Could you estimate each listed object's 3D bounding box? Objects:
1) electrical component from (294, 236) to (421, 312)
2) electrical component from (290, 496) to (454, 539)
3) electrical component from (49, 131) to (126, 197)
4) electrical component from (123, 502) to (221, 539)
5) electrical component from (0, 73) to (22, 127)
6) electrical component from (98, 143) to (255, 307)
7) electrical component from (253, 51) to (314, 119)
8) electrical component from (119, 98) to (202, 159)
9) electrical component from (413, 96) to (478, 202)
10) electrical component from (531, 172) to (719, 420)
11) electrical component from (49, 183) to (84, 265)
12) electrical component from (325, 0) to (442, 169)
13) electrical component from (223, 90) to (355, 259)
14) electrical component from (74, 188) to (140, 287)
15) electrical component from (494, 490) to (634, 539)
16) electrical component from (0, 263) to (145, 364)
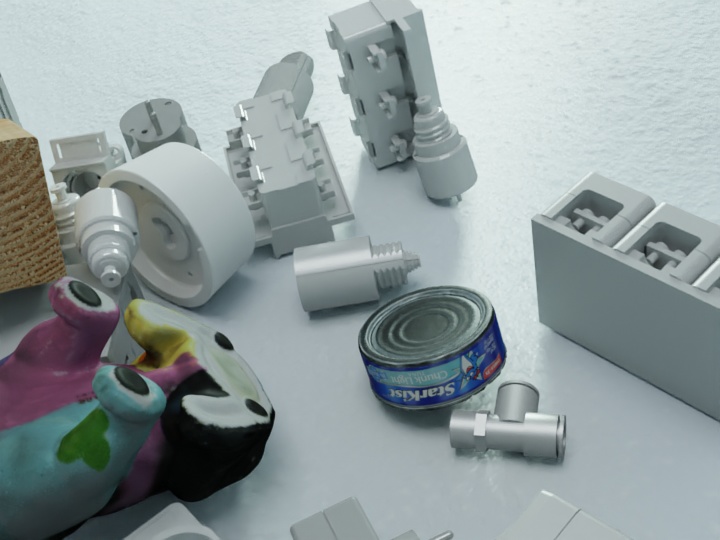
[{"bbox_3d":[0.000,0.000,0.711,0.081,0.043,0.043,-10,43,4],"label":"electrical component"},{"bbox_3d":[0.017,0.155,0.539,0.076,0.047,0.083,-23,43,-11],"label":"electrical component"},{"bbox_3d":[-0.200,-0.066,0.814,0.042,0.081,0.063,-7,21,6],"label":"electrical component"},{"bbox_3d":[-0.084,0.168,0.545,0.050,0.055,0.089,-35,47,-22],"label":"electrical component"},{"bbox_3d":[-0.323,-0.103,0.875,0.057,0.078,0.113,-5,43,4],"label":"electrical component"},{"bbox_3d":[-0.120,-0.036,0.736,0.108,0.108,0.060,22,47,32],"label":"electrical component"},{"bbox_3d":[-0.061,-0.146,0.882,0.043,0.043,0.081,1,44,15],"label":"electrical component"},{"bbox_3d":[-0.151,-0.096,0.828,0.052,0.073,0.138,-22,43,-9],"label":"electrical component"},{"bbox_3d":[0.057,-0.087,0.770,0.040,0.078,0.040,-17,30,10],"label":"electrical component"},{"bbox_3d":[0.179,0.014,0.618,0.062,0.089,0.150,-39,48,-25],"label":"electrical component"},{"bbox_3d":[-0.200,-0.025,0.767,0.040,0.078,0.040,-14,28,8],"label":"electrical component"},{"bbox_3d":[0.020,-0.139,0.797,0.063,0.121,0.078,-22,43,-5],"label":"electrical component"},{"bbox_3d":[-0.057,-0.075,0.791,0.079,0.063,0.121,-16,43,-3],"label":"electrical component"},{"bbox_3d":[-0.159,-0.018,0.678,0.040,0.040,0.078,-16,41,-3],"label":"electrical component"},{"bbox_3d":[0.089,0.153,0.513,0.061,0.061,0.096,27,56,35],"label":"electrical component"},{"bbox_3d":[-0.218,0.053,0.696,0.150,0.061,0.089,-8,43,6],"label":"electrical component"}]
